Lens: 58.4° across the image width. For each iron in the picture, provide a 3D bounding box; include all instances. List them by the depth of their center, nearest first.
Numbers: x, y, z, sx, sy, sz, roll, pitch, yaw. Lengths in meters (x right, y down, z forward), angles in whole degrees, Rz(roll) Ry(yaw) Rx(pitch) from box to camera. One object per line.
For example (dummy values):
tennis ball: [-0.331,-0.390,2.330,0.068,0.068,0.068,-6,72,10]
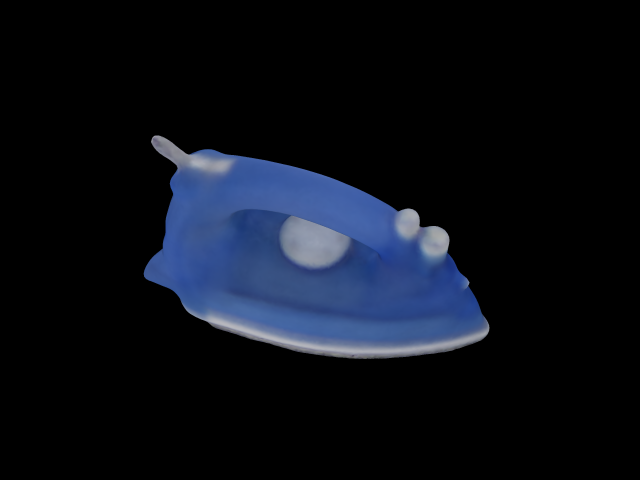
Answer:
iron: [0.004,0.001,0.400,0.258,0.141,0.119,14,58,9]
